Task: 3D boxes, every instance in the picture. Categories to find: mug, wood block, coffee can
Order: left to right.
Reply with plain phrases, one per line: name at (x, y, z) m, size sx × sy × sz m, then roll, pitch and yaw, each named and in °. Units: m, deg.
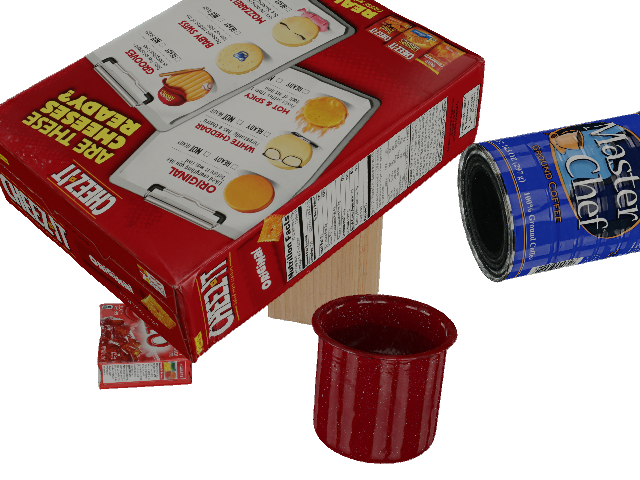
wood block at (0.006, -0.030, 0.984) m, size 0.091 × 0.206 × 0.090 m, roll 9°, pitch 29°, yaw 15°
mug at (0.041, 0.086, 0.704) m, size 0.093 × 0.081 × 0.117 m, roll 9°, pitch 22°, yaw 13°
coffee can at (0.183, -0.033, 0.776) m, size 0.140 × 0.103 × 0.103 m, roll -11°, pitch 2°, yaw -9°

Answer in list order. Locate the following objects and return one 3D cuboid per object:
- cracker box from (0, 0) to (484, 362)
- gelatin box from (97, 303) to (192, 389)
cracker box at (-0.043, -0.057, 0.572) m, size 0.213 × 0.072 × 0.164 m, roll -38°, pitch 56°, yaw -26°
gelatin box at (-0.143, 0.082, 0.867) m, size 0.073 × 0.030 × 0.089 m, roll -2°, pitch 29°, yaw -9°
